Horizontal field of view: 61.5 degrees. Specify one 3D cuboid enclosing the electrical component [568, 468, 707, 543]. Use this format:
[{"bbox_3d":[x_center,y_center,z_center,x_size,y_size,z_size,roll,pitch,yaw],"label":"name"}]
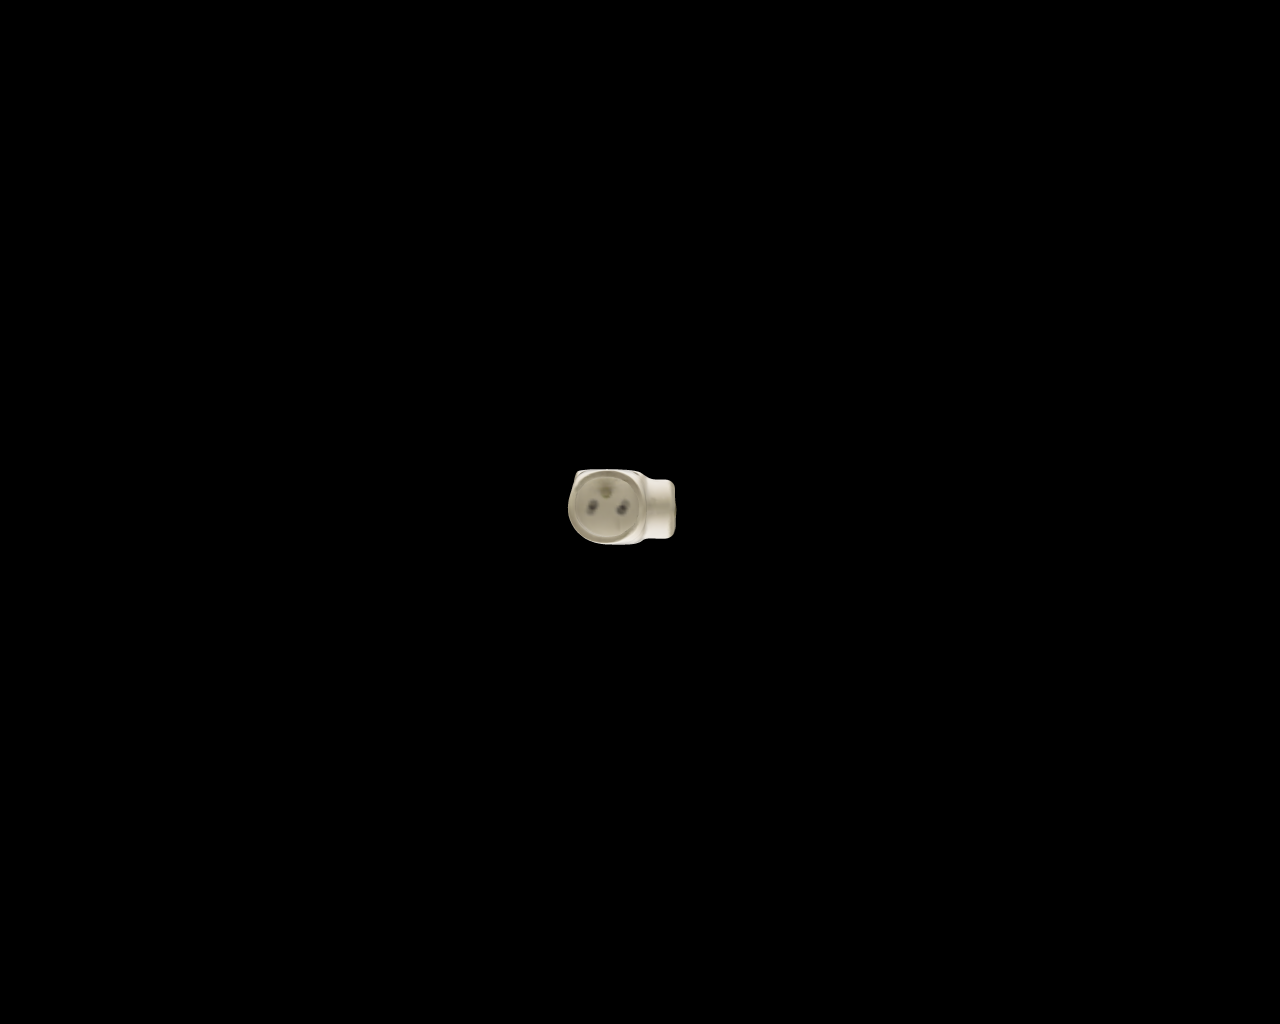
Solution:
[{"bbox_3d":[0.001,-0.003,0.650,0.079,0.043,0.077,0,-2,4],"label":"electrical component"}]
